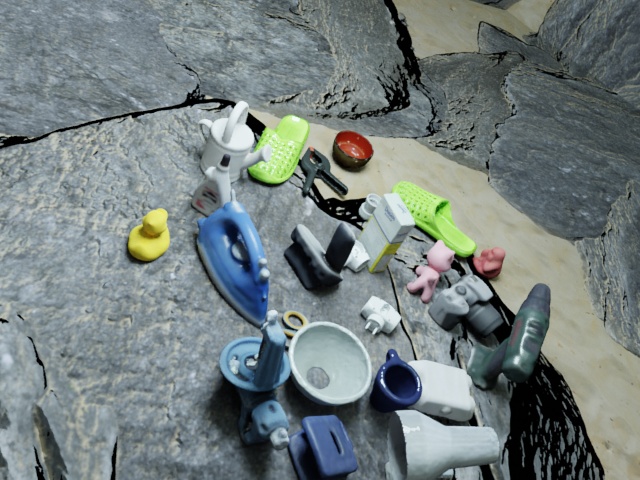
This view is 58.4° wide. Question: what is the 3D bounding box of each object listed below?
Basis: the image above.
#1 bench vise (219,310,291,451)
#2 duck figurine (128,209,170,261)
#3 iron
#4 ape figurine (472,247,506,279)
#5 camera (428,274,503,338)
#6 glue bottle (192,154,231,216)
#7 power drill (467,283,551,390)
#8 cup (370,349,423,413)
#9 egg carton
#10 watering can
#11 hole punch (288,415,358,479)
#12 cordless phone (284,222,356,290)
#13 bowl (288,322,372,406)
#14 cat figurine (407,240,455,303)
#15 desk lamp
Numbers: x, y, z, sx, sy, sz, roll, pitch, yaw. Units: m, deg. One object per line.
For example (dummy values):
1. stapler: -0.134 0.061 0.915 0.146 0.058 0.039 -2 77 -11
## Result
1. bench vise: -0.080 0.224 0.942 0.122 0.219 0.207 -25 66 -40
2. duck figurine: -0.328 -0.017 1.116 0.077 0.086 0.104 25 45 -5
3. iron: -0.147 0.030 1.131 0.119 0.141 0.258 -12 59 -34
4. ape figurine: 0.435 0.051 1.451 0.076 0.092 0.078 41 46 10
5. camera: 0.348 0.157 1.308 0.143 0.100 0.136 -24 66 -40
6. glue bottle: -0.216 -0.118 1.200 0.078 0.173 0.037 29 45 -2
7. power drill: 0.401 0.218 1.207 0.075 0.208 0.230 31 45 0
8. cup: 0.132 0.278 1.095 0.092 0.095 0.117 7 49 -22
9. egg carton: 0.238 0.303 1.146 0.150 0.069 0.107 16 47 -15
10. watering can: -0.193 -0.226 1.291 0.173 0.194 0.101 14 47 -16
11. hole punch: 0.011 0.351 0.971 0.101 0.091 0.108 -7 56 -32
12. cordless phone: 0.011 0.004 1.204 0.094 0.185 0.147 -21 64 -38
13. bowl: 0.009 0.243 1.075 0.168 0.074 0.167 15 47 -16
14. cat figurine: 0.270 0.065 1.335 0.067 0.117 0.128 32 45 2
15. desk lamp: 0.187 0.369 0.961 0.204 0.213 0.118 10 48 -20
